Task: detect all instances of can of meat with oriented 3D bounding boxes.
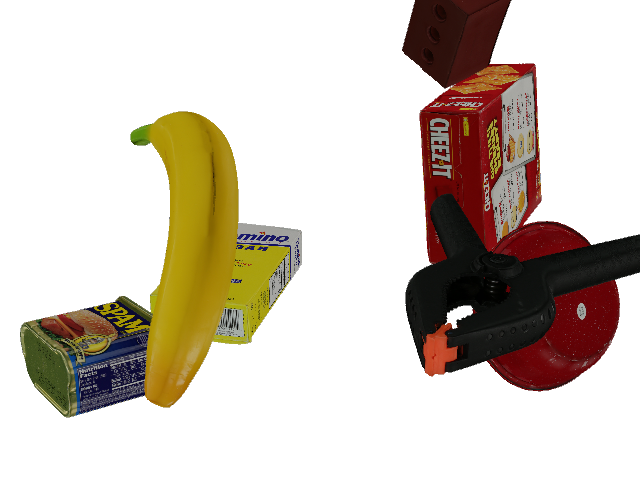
[{"bbox_3d":[-0.167,0.086,0.798,0.083,0.057,0.102,-13,21,-32],"label":"can of meat"}]

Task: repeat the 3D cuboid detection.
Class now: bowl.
[{"bbox_3d":[0.222,0.063,0.986,0.161,0.162,0.055,0,2,-26],"label":"bowl"}]

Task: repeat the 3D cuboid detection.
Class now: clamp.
[{"bbox_3d":[0.108,0.024,0.705,0.165,0.036,0.209,17,31,32],"label":"clamp"}]

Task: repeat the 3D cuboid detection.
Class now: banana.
[{"bbox_3d":[-0.070,-0.007,0.571,0.037,0.198,0.070,20,-49,-29],"label":"banana"}]

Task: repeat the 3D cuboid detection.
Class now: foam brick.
[{"bbox_3d":[0.103,-0.166,0.814,0.051,0.053,0.078,-32,-27,-28],"label":"foam brick"}]

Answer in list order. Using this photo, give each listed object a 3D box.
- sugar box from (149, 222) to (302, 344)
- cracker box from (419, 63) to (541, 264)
[{"bbox_3d":[-0.084,0.035,1.003,0.093,0.048,0.176,6,27,13],"label":"sugar box"},{"bbox_3d":[0.172,-0.085,1.125,0.072,0.164,0.213,4,22,26],"label":"cracker box"}]
